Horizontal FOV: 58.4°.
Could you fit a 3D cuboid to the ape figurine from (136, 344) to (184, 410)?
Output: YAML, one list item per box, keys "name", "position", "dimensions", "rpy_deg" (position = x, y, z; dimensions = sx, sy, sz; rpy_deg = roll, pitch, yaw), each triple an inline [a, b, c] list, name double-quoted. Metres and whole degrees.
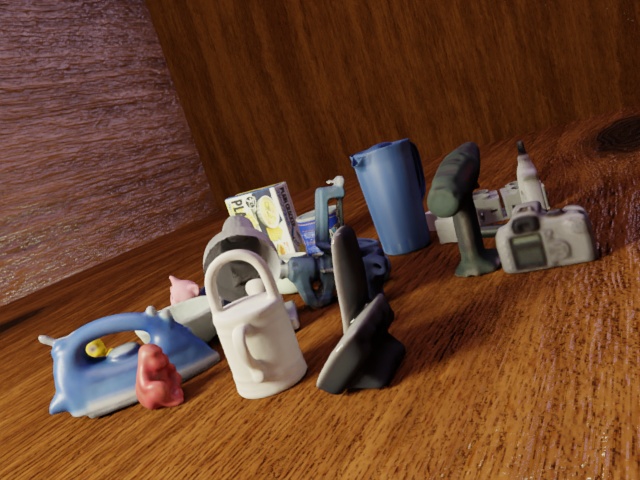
- name: "ape figurine"
  position: [-0.238, 0.195, 0.837]
  dimensions: [0.076, 0.092, 0.078]
  rpy_deg: [-13, 12, 23]

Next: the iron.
- name: "iron"
  position: [-0.304, 0.176, 0.911]
  dimensions: [0.258, 0.141, 0.118]
  rpy_deg: [-20, 11, -12]

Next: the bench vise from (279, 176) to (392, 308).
- name: "bench vise"
  position: [0.015, 0.004, 1.058]
  dimensions: [0.208, 0.220, 0.121]
  rpy_deg: [-23, 12, -25]

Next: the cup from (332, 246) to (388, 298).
- name: "cup"
  position: [0.083, 0.067, 0.966]
  dimensions: [0.092, 0.095, 0.117]
  rpy_deg: [-24, 13, -32]

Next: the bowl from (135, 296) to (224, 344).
- name: "bowl"
  position: [-0.248, 0.165, 1.056]
  dimensions: [0.167, 0.075, 0.167]
  rpy_deg: [-17, 10, 4]

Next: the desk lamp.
- name: "desk lamp"
  position: [-0.116, 0.066, 0.969]
  dimensions: [0.118, 0.214, 0.203]
  rpy_deg: [-18, 11, -2]

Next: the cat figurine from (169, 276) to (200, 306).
- name: "cat figurine"
  position: [-0.288, 0.125, 1.210]
  dimensions: [0.067, 0.118, 0.127]
  rpy_deg: [-23, 12, -28]

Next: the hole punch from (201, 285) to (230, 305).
- name: "hole punch"
  position: [-0.216, 0.110, 1.244]
  dimensions: [0.101, 0.091, 0.108]
  rpy_deg: [-24, 12, -31]

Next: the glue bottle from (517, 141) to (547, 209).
- name: "glue bottle"
  position: [0.414, -0.112, 1.133]
  dimensions: [0.037, 0.173, 0.078]
  rpy_deg: [-16, 11, 9]

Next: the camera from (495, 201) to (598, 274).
- name: "camera"
  position: [0.366, -0.020, 0.934]
  dimensions: [0.142, 0.101, 0.137]
  rpy_deg: [-12, 12, 28]

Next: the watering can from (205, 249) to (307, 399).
- name: "watering can"
  position: [-0.096, 0.105, 0.788]
  dimensions: [0.101, 0.194, 0.172]
  rpy_deg: [-20, 11, -14]

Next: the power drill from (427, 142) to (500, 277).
- name: "power drill"
  position: [0.254, -0.053, 0.991]
  dimensions: [0.075, 0.208, 0.230]
  rpy_deg: [-11, 12, 31]

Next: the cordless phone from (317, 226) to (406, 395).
- name: "cordless phone"
  position: [0.032, 0.083, 0.715]
  dimensions: [0.094, 0.185, 0.148]
  rpy_deg: [-13, 11, 21]

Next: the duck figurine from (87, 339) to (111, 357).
- name: "duck figurine"
  position: [-0.394, 0.213, 1.020]
  dimensions: [0.077, 0.086, 0.105]
  rpy_deg: [-15, 11, 14]
